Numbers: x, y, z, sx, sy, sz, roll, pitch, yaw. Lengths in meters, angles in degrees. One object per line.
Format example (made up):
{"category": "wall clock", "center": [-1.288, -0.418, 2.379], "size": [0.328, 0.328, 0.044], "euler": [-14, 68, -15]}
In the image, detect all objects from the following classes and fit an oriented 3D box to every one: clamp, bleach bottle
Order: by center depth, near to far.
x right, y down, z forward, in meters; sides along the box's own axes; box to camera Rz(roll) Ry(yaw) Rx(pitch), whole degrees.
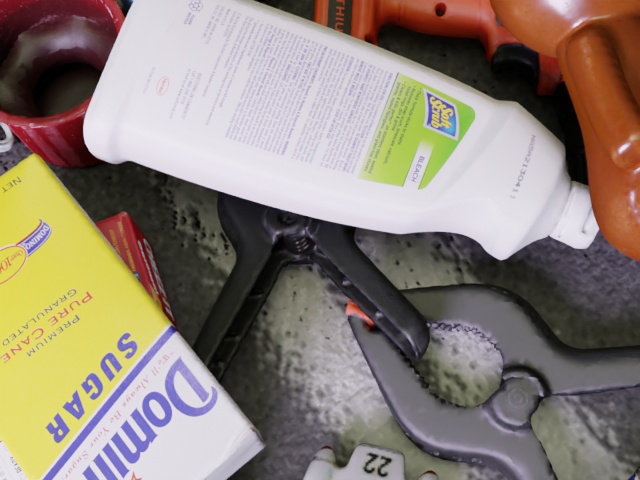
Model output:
{"category": "bleach bottle", "center": [0.018, -0.046, 0.534], "size": [0.251, 0.068, 0.102], "euler": [21, 82, 1]}
{"category": "clamp", "center": [0.112, 0.076, 0.549], "size": [0.210, 0.036, 0.164], "euler": [36, 87, 16]}
{"category": "clamp", "center": [-0.004, 0.001, 0.566], "size": [0.120, 0.039, 0.171], "euler": [1, 59, 1]}

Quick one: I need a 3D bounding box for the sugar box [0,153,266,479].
{"category": "sugar box", "center": [-0.115, 0.054, 0.496], "size": [0.093, 0.048, 0.176], "euler": [-39, 71, -9]}

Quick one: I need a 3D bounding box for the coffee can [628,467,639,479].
{"category": "coffee can", "center": [0.123, 0.183, 0.459], "size": [0.140, 0.102, 0.103], "euler": [-46, 74, 11]}

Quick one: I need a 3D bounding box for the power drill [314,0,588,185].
{"category": "power drill", "center": [0.090, -0.101, 0.601], "size": [0.187, 0.057, 0.184], "euler": [1, 73, 3]}

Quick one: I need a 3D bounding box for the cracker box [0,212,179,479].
{"category": "cracker box", "center": [-0.169, 0.101, 0.550], "size": [0.213, 0.072, 0.164], "euler": [-21, 72, -1]}

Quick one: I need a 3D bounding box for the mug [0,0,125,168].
{"category": "mug", "center": [-0.148, -0.102, 0.605], "size": [0.093, 0.081, 0.117], "euler": [-18, 72, -1]}
